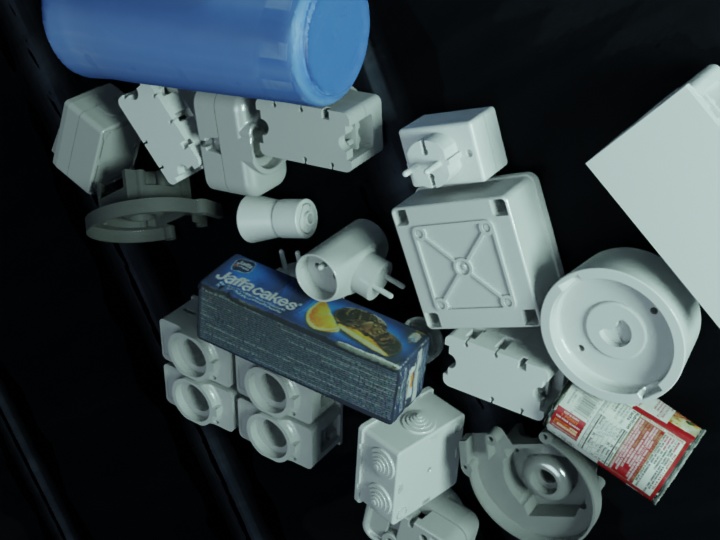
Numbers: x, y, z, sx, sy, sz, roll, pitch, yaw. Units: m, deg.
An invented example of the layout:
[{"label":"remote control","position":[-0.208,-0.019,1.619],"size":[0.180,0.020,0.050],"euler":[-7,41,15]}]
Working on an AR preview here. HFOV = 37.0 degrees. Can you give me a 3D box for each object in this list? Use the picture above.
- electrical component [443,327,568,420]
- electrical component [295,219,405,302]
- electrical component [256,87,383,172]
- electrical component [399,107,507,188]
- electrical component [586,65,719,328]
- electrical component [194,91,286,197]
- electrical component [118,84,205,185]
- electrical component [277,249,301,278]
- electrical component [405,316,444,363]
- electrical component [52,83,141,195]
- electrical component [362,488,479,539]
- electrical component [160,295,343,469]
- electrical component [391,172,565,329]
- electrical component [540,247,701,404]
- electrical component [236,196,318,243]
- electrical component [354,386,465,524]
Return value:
[{"label":"electrical component","position":[0.120,0.073,0.861],"size":[0.089,0.056,0.050],"euler":[19,125,29]},{"label":"electrical component","position":[0.000,0.000,0.897],"size":[0.079,0.077,0.044],"euler":[31,130,20]},{"label":"electrical component","position":[-0.030,-0.118,0.867],"size":[0.089,0.056,0.050],"euler":[15,123,30]},{"label":"electrical component","position":[0.060,-0.085,0.802],"size":[0.066,0.077,0.047],"euler":[-1,114,38]},{"label":"electrical component","position":[0.236,-0.045,0.698],"size":[0.150,0.062,0.089],"euler":[51,134,2]},{"label":"electrical component","position":[-0.099,-0.114,0.924],"size":[0.059,0.054,0.095],"euler":[13,122,32]},{"label":"electrical component","position":[-0.161,-0.132,0.961],"size":[0.050,0.056,0.089],"euler":[-28,97,44]},{"label":"electrical component","position":[-0.056,0.017,0.971],"size":[0.066,0.047,0.076],"euler":[5,117,36]},{"label":"electrical component","position":[0.045,0.068,0.930],"size":[0.040,0.040,0.046],"euler":[47,140,6]},{"label":"electrical component","position":[-0.253,-0.123,1.033],"size":[0.061,0.062,0.096],"euler":[38,132,14]},{"label":"electrical component","position":[0.059,0.234,0.999],"size":[0.095,0.059,0.053],"euler":[28,129,23]},{"label":"electrical component","position":[-0.110,0.110,1.059],"size":[0.186,0.060,0.105],"euler":[20,125,28]},{"label":"electrical component","position":[0.093,-0.013,0.832],"size":[0.109,0.056,0.108],"euler":[-4,112,39]},{"label":"electrical component","position":[0.193,0.035,0.779],"size":[0.108,0.060,0.108],"euler":[19,125,29]},{"label":"electrical component","position":[-0.071,-0.046,0.952],"size":[0.065,0.044,0.044],"euler":[2,116,32]},{"label":"electrical component","position":[0.045,0.163,0.944],"size":[0.048,0.100,0.099],"euler":[31,132,37]}]
